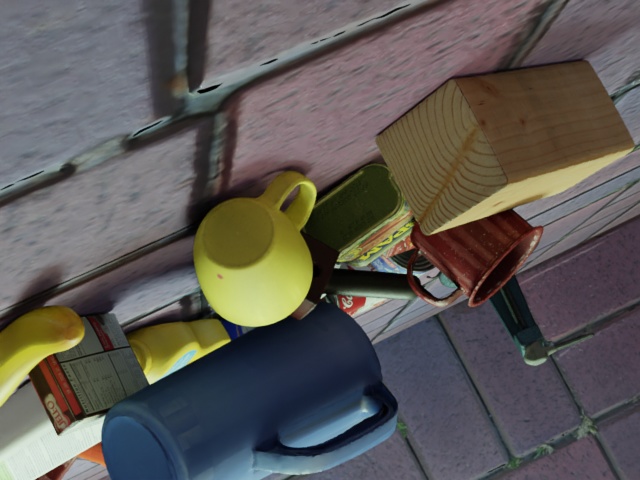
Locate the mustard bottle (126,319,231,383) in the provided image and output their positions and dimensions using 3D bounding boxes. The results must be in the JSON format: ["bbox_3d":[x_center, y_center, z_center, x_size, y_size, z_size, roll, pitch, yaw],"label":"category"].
[{"bbox_3d":[-0.171,0.125,1.145,0.096,0.058,0.191,-34,169,12],"label":"mustard bottle"}]

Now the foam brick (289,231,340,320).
[{"bbox_3d":[-0.032,0.022,0.883,0.053,0.078,0.051,-65,-171,-26],"label":"foam brick"}]

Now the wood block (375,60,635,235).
[{"bbox_3d":[0.155,-0.079,0.863,0.205,0.090,0.091,-16,167,-47],"label":"wood block"}]

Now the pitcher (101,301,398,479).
[{"bbox_3d":[-0.058,0.153,0.928,0.242,0.145,0.149,-22,171,-45],"label":"pitcher"}]

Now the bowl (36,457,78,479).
[{"bbox_3d":[-0.342,0.258,1.294,0.162,0.055,0.162,-54,172,-12],"label":"bowl"}]

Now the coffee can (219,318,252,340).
[{"bbox_3d":[-0.110,0.146,1.285,0.140,0.103,0.102,-31,169,24],"label":"coffee can"}]

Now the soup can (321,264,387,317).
[{"bbox_3d":[0.033,0.062,1.329,0.102,0.068,0.069,-19,167,-42],"label":"soup can"}]

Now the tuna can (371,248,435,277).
[{"bbox_3d":[0.084,-0.002,1.081,0.085,0.086,0.034,-20,169,-34],"label":"tuna can"}]

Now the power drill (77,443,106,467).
[{"bbox_3d":[-0.195,0.234,1.298,0.187,0.184,0.057,-71,-179,-77],"label":"power drill"}]

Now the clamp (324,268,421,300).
[{"bbox_3d":[-0.032,0.035,1.003,0.209,0.036,0.165,5,178,-38],"label":"clamp"}]

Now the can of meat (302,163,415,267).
[{"bbox_3d":[0.041,-0.022,0.935,0.102,0.057,0.083,-36,165,17],"label":"can of meat"}]

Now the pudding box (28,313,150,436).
[{"bbox_3d":[-0.200,0.111,0.912,0.039,0.090,0.113,-32,169,22],"label":"pudding box"}]

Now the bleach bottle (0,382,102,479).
[{"bbox_3d":[-0.296,0.194,0.999,0.250,0.068,0.102,-31,144,-21],"label":"bleach bottle"}]

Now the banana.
[{"bbox_3d":[-0.230,0.094,0.824,0.037,0.069,0.198,15,136,-36],"label":"banana"}]

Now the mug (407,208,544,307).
[{"bbox_3d":[0.125,0.006,0.930,0.117,0.081,0.093,-45,161,-4],"label":"mug"}]

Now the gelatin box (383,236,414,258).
[{"bbox_3d":[0.093,-0.031,1.020,0.073,0.030,0.089,-18,140,-35],"label":"gelatin box"}]
